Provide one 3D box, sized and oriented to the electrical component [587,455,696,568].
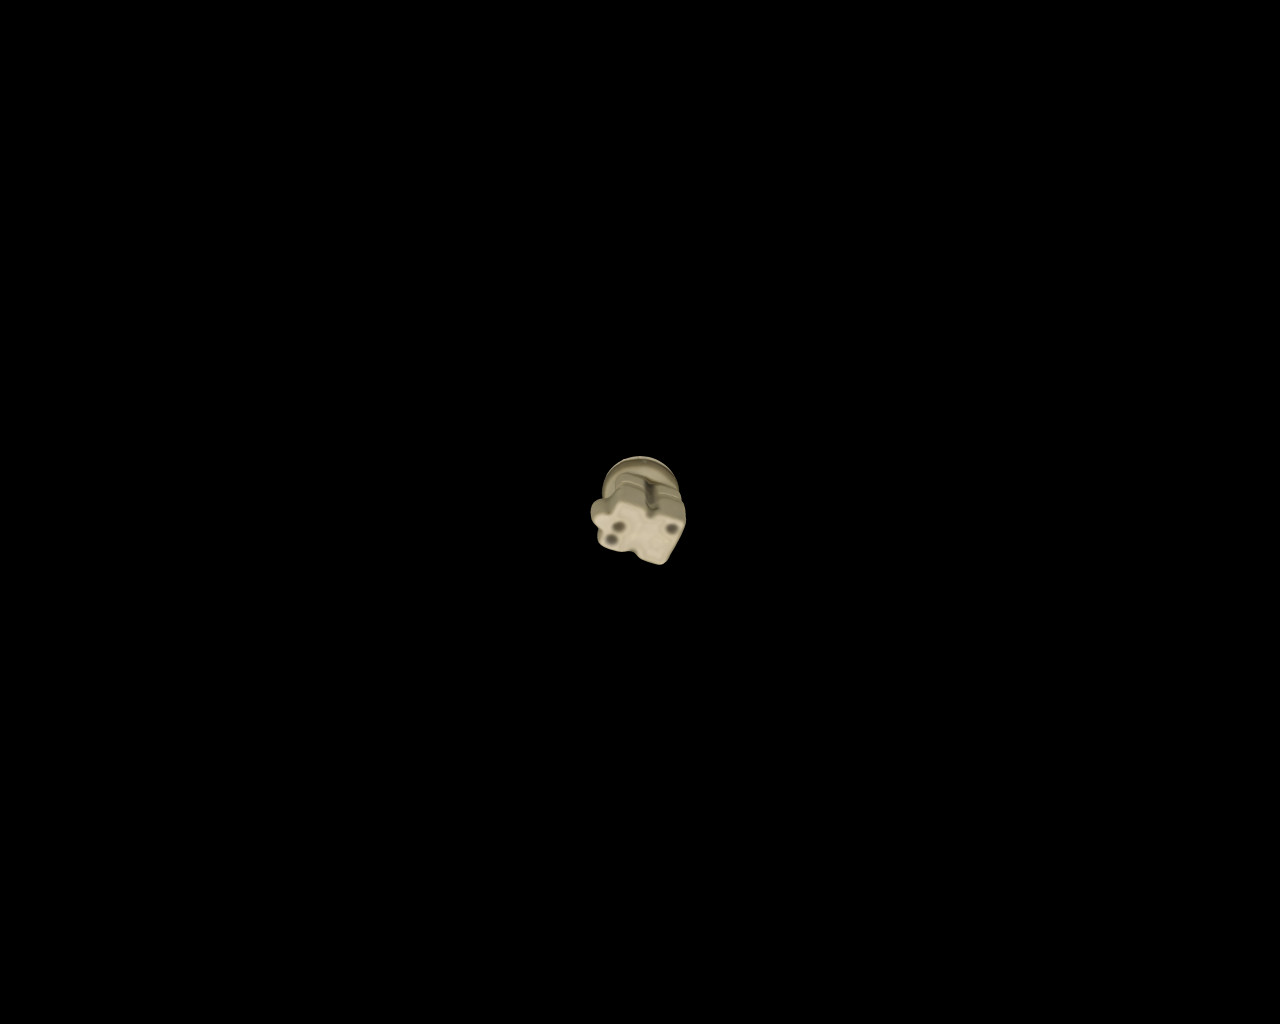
[{"bbox_3d":[0.001,-0.003,0.650,0.066,0.048,0.055,20,31,-13],"label":"electrical component"}]
